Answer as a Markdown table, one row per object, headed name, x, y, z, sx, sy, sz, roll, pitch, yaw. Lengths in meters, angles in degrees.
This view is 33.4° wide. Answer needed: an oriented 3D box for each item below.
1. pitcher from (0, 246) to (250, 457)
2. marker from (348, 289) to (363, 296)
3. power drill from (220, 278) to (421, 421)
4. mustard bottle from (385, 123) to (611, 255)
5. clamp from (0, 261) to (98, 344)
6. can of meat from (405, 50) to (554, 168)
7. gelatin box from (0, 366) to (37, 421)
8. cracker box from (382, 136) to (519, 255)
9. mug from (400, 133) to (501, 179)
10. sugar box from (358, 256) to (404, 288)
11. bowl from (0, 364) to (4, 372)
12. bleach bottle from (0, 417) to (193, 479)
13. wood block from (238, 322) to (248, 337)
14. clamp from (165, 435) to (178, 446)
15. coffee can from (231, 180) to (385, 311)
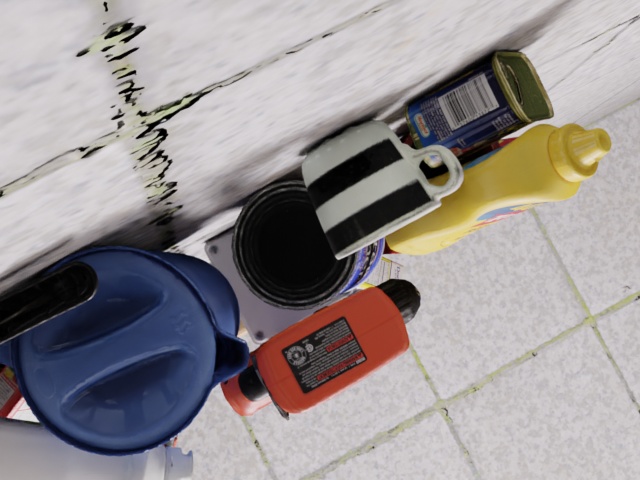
| name | x | y | z | sx | sy | sz | roll | pitch | yaw |
| --- | --- | --- | --- | --- | --- | --- | --- | --- | --- |
| pitcher | -0.135 | 0.066 | 0.785 | 0.145 | 0.149 | 0.243 | -43 | 179 | 2 |
| marker | -0.002 | 0.078 | 0.957 | 0.121 | 0.020 | 0.020 | -35 | 173 | 35 |
| power drill | 0.012 | 0.079 | 0.817 | 0.184 | 0.057 | 0.188 | -30 | 177 | -10 |
| mustard bottle | 0.137 | -0.042 | 0.802 | 0.096 | 0.058 | 0.192 | -15 | 173 | -41 |
| clamp | -0.221 | 0.061 | 0.622 | 0.172 | 0.039 | 0.120 | -29 | 170 | 32 |
| can of meat | 0.120 | -0.098 | 0.808 | 0.084 | 0.057 | 0.102 | -26 | 177 | 26 |
| gelatin box | -0.221 | 0.117 | 0.822 | 0.073 | 0.030 | 0.089 | -51 | 164 | 9 |
| cracker box | 0.128 | -0.050 | 1.243 | 0.213 | 0.072 | 0.164 | -26 | -169 | -35 |
| mug | 0.093 | -0.061 | 0.945 | 0.117 | 0.093 | 0.082 | -10 | 177 | -17 |
| sugar box | 0.017 | 0.029 | 1.133 | 0.093 | 0.048 | 0.176 | 6 | 176 | 24 |
| bowl | -0.301 | 0.144 | 0.839 | 0.162 | 0.055 | 0.162 | -42 | 165 | -15 |
| bleach bottle | -0.210 | 0.148 | 0.722 | 0.250 | 0.068 | 0.103 | 8 | 173 | -15 |
| wood block | -0.092 | 0.063 | 1.281 | 0.206 | 0.090 | 0.090 | -30 | 176 | 37 |
| clamp | -0.147 | 0.137 | 1.161 | 0.036 | 0.210 | 0.164 | 17 | -175 | -3 |
| coffee can | -0.006 | 0.001 | 0.895 | 0.103 | 0.103 | 0.140 | -29 | 177 | 12 |
